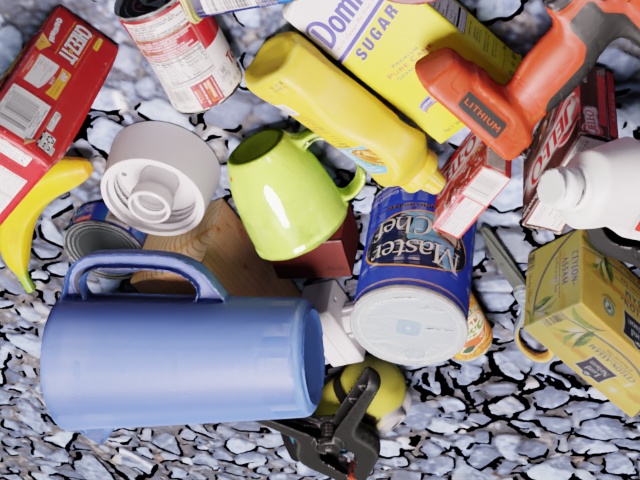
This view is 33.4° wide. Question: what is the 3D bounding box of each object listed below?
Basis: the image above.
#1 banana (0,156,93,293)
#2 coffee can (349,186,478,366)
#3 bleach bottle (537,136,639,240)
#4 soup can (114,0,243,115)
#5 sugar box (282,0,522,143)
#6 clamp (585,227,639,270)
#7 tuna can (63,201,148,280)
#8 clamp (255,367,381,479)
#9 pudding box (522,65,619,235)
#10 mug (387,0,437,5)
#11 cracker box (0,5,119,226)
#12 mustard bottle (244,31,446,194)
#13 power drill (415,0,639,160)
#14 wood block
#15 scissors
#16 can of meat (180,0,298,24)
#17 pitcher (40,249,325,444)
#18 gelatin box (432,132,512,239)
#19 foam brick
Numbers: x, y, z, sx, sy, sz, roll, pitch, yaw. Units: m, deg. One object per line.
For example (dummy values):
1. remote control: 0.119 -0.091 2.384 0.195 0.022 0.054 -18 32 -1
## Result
1. banana: -0.282 -0.029 1.065 0.069 0.037 0.198 33 131 -4
2. coffee can: 0.087 0.027 0.962 0.103 0.140 0.103 7 137 6
3. bleach bottle: 0.266 -0.035 0.822 0.250 0.068 0.103 -2 142 -31
4. soup can: -0.113 -0.161 0.865 0.069 0.068 0.102 -9 134 22
5. sugar box: 0.065 -0.160 0.839 0.176 0.048 0.093 33 134 -22
6. clamp: 0.308 -0.001 0.952 0.171 0.039 0.120 35 132 -22
7. tuna can: -0.215 0.001 1.086 0.086 0.033 0.086 7 137 6
8. clamp: 0.016 0.199 1.118 0.165 0.036 0.210 -14 136 22
9. pudding box: 0.201 -0.074 0.864 0.039 0.090 0.114 15 138 -3
10. mug: 0.071 -0.232 0.734 0.093 0.081 0.117 26 136 -14
11. cracker box: -0.274 -0.077 0.923 0.072 0.164 0.214 34 133 -19
12. mustard bottle: 0.031 -0.096 0.887 0.191 0.058 0.096 35 174 -23
13. power drill: 0.159 -0.162 0.768 0.184 0.057 0.188 39 113 -22
14. wood block: -0.086 0.067 1.085 0.091 0.090 0.206 -16 130 29
15. scissors: 0.221 0.054 1.050 0.096 0.016 0.201 -5 134 16
16. can of meat: -0.053 -0.209 0.776 0.084 0.102 0.057 -6 133 16
17. pitcher: -0.124 0.099 0.980 0.243 0.145 0.149 -3 147 12
18. gelatin box: 0.130 -0.055 0.914 0.030 0.073 0.089 24 137 -12
19. foam brick: -0.007 0.001 1.024 0.078 0.051 0.053 -2 136 16
